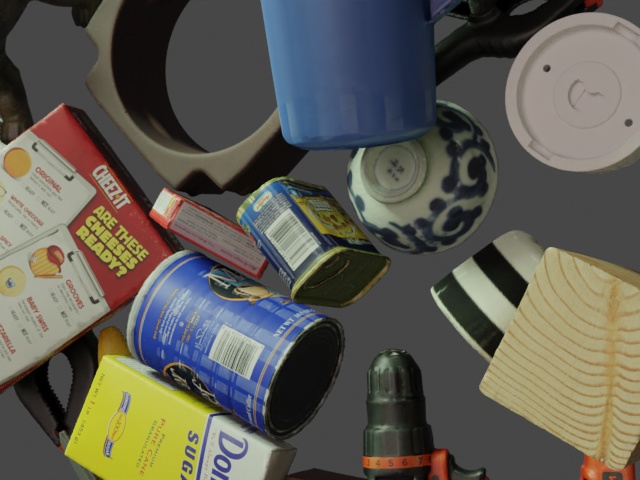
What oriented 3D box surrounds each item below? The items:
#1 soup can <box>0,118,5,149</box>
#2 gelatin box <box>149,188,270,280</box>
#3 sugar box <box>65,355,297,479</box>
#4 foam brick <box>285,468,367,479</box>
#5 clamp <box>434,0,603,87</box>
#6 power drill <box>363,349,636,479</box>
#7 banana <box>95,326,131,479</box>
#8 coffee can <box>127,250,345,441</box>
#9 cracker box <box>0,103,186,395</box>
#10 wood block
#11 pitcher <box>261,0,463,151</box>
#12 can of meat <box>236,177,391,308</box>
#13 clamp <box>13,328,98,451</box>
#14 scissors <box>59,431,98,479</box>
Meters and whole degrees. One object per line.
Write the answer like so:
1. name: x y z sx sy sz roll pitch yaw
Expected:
1. soup can: -0.291 -0.067 0.992 0.102 0.068 0.068 34 102 26
2. gelatin box: -0.086 -0.007 0.851 0.030 0.089 0.073 -61 21 0
3. sugar box: -0.113 0.168 0.846 0.176 0.048 0.093 23 94 29
4. foam brick: 0.015 0.209 0.815 0.078 0.051 0.053 6 88 28
5. clamp: 0.118 -0.172 0.795 0.172 0.039 0.120 -17 63 17
6. power drill: 0.122 0.164 0.739 0.188 0.057 0.184 -5 85 17
7. banana: -0.188 0.175 0.924 0.069 0.037 0.198 20 94 -9
8. coffee can: -0.066 0.080 0.840 0.140 0.102 0.103 24 97 27
9. cracker box: -0.245 0.013 0.908 0.214 0.072 0.164 -36 92 5
10. wood block: 0.186 0.069 0.648 0.090 0.205 0.091 29 99 27
11. pitcher: 0.026 -0.187 0.710 0.149 0.144 0.243 -159 61 -64
12. can of meat: -0.005 0.001 0.816 0.057 0.101 0.084 -46 65 17
13. clamp: -0.251 0.086 0.972 0.165 0.036 0.210 -6 85 19
14. scissors: -0.178 0.264 0.907 0.202 0.016 0.096 47 116 7
